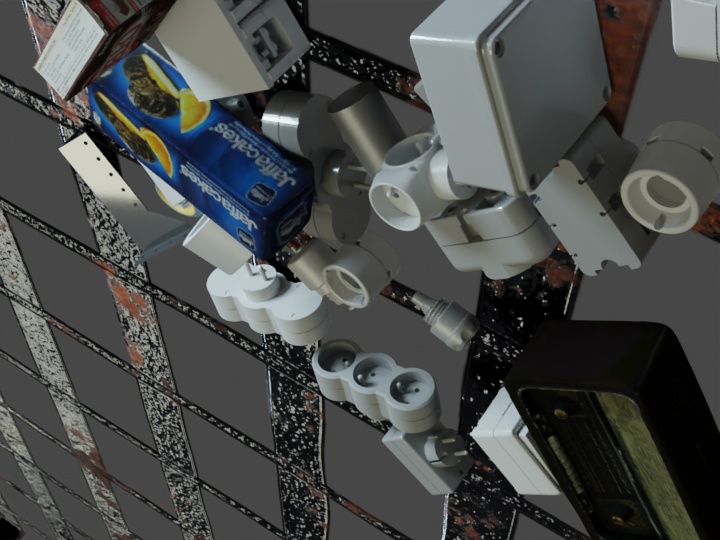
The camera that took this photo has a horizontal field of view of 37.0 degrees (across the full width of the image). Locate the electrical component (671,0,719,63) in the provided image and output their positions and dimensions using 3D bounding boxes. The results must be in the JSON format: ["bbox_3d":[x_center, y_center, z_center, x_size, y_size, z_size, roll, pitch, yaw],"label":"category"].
[{"bbox_3d":[0.192,-0.151,0.532,0.059,0.053,0.095,17,142,33],"label":"electrical component"}]

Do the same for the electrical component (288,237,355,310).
[{"bbox_3d":[-0.031,0.005,0.985,0.078,0.040,0.040,47,149,-11],"label":"electrical component"}]

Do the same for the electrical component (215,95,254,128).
[{"bbox_3d":[-0.119,-0.129,0.907,0.043,0.043,0.081,51,148,-17],"label":"electrical component"}]

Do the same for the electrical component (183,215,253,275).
[{"bbox_3d":[-0.096,-0.044,0.933,0.060,0.108,0.108,40,150,-11],"label":"electrical component"}]

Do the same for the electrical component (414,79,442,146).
[{"bbox_3d":[0.074,-0.098,0.706,0.083,0.075,0.047,45,149,-7],"label":"electrical component"}]

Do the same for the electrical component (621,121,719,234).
[{"bbox_3d":[0.193,-0.055,0.660,0.055,0.047,0.055,28,147,20],"label":"electrical component"}]

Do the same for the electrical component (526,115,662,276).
[{"bbox_3d":[0.154,-0.050,0.700,0.089,0.055,0.050,51,147,-18],"label":"electrical component"}]

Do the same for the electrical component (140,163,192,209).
[{"bbox_3d":[-0.164,-0.109,0.964,0.096,0.061,0.062,49,148,-14],"label":"electrical component"}]

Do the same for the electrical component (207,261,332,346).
[{"bbox_3d":[-0.096,0.020,1.063,0.138,0.052,0.073,17,142,33],"label":"electrical component"}]

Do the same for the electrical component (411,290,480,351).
[{"bbox_3d":[0.071,0.040,0.926,0.061,0.035,0.035,37,149,10],"label":"electrical component"}]

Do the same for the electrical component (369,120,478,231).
[{"bbox_3d":[0.058,-0.068,0.760,0.079,0.077,0.044,3,133,45],"label":"electrical component"}]

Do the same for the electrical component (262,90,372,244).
[{"bbox_3d":[-0.020,-0.078,0.856,0.074,0.052,0.138,14,140,36],"label":"electrical component"}]

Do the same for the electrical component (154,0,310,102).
[{"bbox_3d":[-0.113,-0.206,0.783,0.089,0.061,0.150,1,131,47],"label":"electrical component"}]

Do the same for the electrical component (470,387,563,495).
[{"bbox_3d":[0.158,0.155,0.951,0.096,0.061,0.061,51,148,-17],"label":"electrical component"}]

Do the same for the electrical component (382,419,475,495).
[{"bbox_3d":[0.080,0.180,1.082,0.083,0.047,0.076,48,148,-12],"label":"electrical component"}]

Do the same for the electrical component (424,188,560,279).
[{"bbox_3d":[0.101,-0.033,0.781,0.095,0.053,0.059,-8,125,51],"label":"electrical component"}]

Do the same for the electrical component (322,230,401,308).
[{"bbox_3d":[0.000,0.000,0.939,0.055,0.047,0.055,28,147,20],"label":"electrical component"}]

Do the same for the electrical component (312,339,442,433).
[{"bbox_3d":[0.019,0.124,1.072,0.138,0.052,0.073,20,144,30],"label":"electrical component"}]

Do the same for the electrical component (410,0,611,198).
[{"bbox_3d":[0.092,-0.118,0.630,0.056,0.108,0.108,15,141,39],"label":"electrical component"}]
